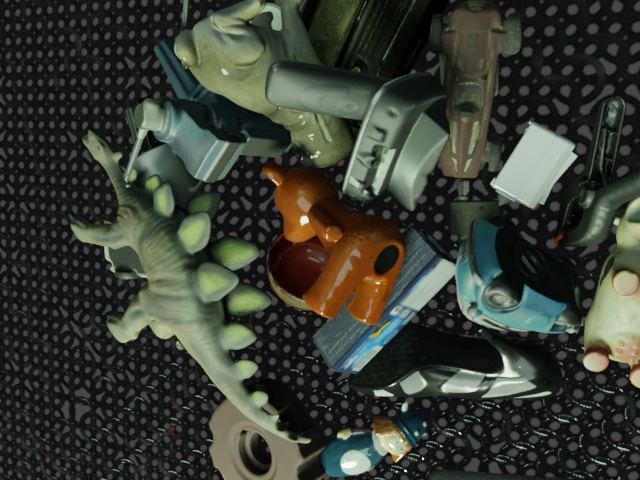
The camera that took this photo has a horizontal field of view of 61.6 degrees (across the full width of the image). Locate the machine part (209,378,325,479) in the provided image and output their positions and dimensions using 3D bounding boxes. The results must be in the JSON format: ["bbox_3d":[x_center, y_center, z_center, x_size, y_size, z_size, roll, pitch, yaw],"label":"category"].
[{"bbox_3d":[-0.078,0.283,0.734,0.180,0.056,0.179,3,95,35],"label":"machine part"}]

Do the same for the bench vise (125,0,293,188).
[{"bbox_3d":[-0.148,-0.176,0.668,0.241,0.223,0.128,58,138,23],"label":"bench vise"}]

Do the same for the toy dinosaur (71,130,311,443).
[{"bbox_3d":[-0.171,0.062,0.682,0.199,0.105,0.471,-28,91,24],"label":"toy dinosaur"}]

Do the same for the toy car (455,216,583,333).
[{"bbox_3d":[0.211,0.053,0.608,0.161,0.109,0.103,26,140,-17],"label":"toy car"}]

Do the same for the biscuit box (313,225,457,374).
[{"bbox_3d":[0.078,0.079,0.668,0.202,0.059,0.063,-49,49,17],"label":"biscuit box"}]

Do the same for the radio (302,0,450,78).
[{"bbox_3d":[0.063,-0.262,0.601,0.131,0.073,0.229,39,131,11],"label":"radio"}]

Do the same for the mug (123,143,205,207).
[{"bbox_3d":[-0.204,-0.078,0.756,0.110,0.081,0.107,-23,100,17],"label":"mug"}]

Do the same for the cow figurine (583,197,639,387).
[{"bbox_3d":[0.335,0.038,0.563,0.086,0.127,0.194,12,114,19],"label":"cow figurine"}]

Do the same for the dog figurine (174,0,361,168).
[{"bbox_3d":[-0.050,-0.151,0.581,0.172,0.121,0.190,-28,105,-23],"label":"dog figurine"}]

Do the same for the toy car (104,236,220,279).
[{"bbox_3d":[-0.228,0.024,0.784,0.202,0.056,0.073,5,104,20],"label":"toy car"}]

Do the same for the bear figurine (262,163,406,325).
[{"bbox_3d":[0.001,-0.006,0.634,0.196,0.120,0.132,33,99,38],"label":"bear figurine"}]

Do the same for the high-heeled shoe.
[{"bbox_3d":[0.164,0.171,0.671,0.145,0.086,0.249,40,134,-24],"label":"high-heeled shoe"}]

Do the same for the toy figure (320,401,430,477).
[{"bbox_3d":[0.074,0.265,0.702,0.154,0.064,0.058,-30,42,20],"label":"toy figure"}]

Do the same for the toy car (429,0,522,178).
[{"bbox_3d":[0.159,-0.150,0.579,0.089,0.053,0.201,6,128,13],"label":"toy car"}]

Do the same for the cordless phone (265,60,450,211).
[{"bbox_3d":[0.029,-0.109,0.558,0.184,0.089,0.146,9,137,-8],"label":"cordless phone"}]

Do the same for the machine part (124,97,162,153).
[{"bbox_3d":[-0.220,-0.174,0.770,0.139,0.039,0.084,-9,87,22],"label":"machine part"}]

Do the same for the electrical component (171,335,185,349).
[{"bbox_3d":[-0.211,0.109,0.791,0.078,0.045,0.102,-11,92,19],"label":"electrical component"}]

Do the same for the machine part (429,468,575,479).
[{"bbox_3d":[0.219,0.320,0.645,0.243,0.079,0.079,-5,94,21],"label":"machine part"}]

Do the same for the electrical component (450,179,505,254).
[{"bbox_3d":[0.190,-0.027,0.648,0.063,0.021,0.094,-1,94,19],"label":"electrical component"}]
